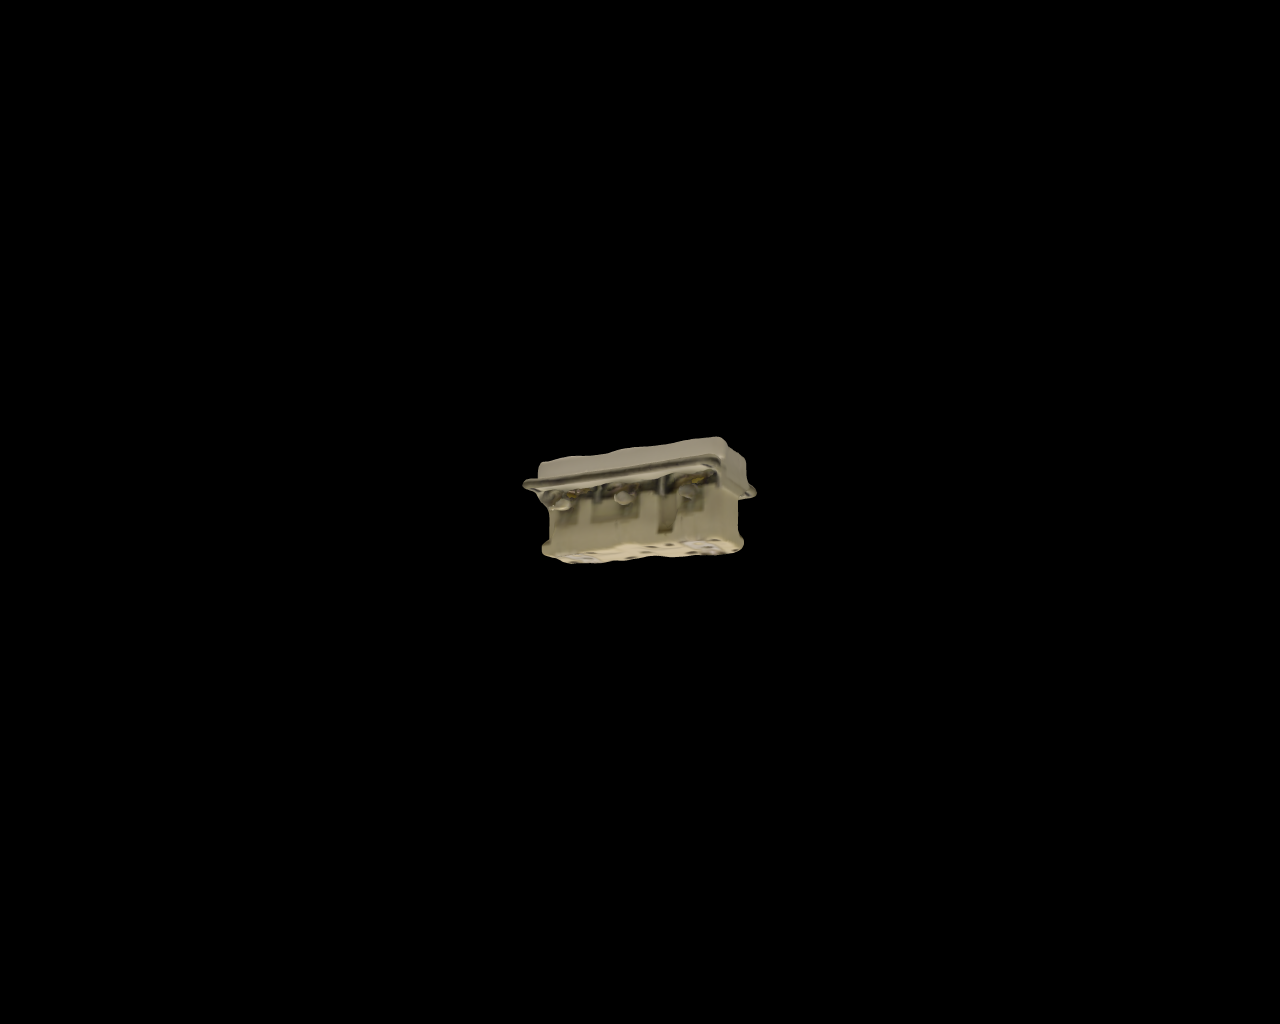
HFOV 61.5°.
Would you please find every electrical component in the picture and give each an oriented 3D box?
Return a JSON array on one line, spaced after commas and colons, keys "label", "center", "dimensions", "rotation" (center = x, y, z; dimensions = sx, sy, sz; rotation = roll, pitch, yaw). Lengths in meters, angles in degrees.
[{"label": "electrical component", "center": [0.001, -0.003, 0.650], "dimensions": [0.121, 0.063, 0.078], "rotation": [-6, -15, 22]}]
